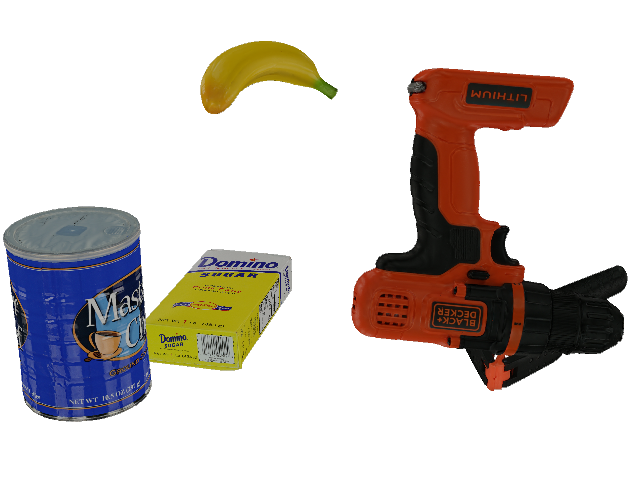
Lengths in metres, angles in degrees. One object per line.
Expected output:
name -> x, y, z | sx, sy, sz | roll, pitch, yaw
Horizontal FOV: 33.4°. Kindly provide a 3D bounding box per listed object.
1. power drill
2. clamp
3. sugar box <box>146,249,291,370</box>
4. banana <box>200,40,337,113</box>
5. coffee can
power drill -> 0.120, -0.016, 0.710 | 0.184, 0.188, 0.057 | 5, 5, -5
clamp -> 0.173, 0.062, 0.969 | 0.165, 0.036, 0.209 | 13, 33, 25
sugar box -> -0.094, 0.061, 1.019 | 0.093, 0.048, 0.176 | 5, 26, 13
banana -> -0.056, -0.154, 0.980 | 0.070, 0.037, 0.197 | 41, 32, 20
coffee can -> -0.189, 0.056, 0.840 | 0.103, 0.140, 0.103 | -1, 21, 0
